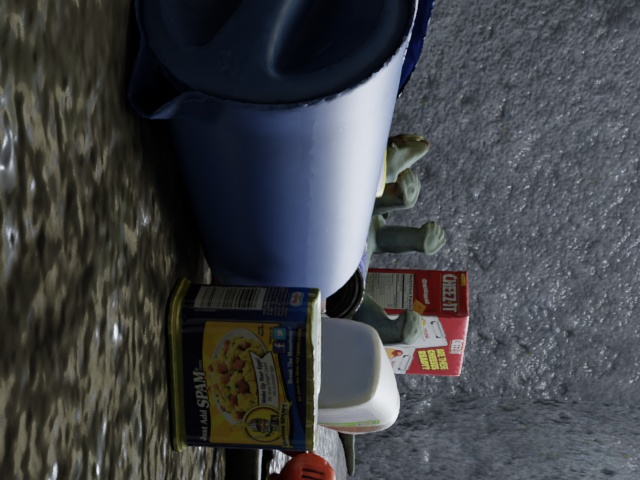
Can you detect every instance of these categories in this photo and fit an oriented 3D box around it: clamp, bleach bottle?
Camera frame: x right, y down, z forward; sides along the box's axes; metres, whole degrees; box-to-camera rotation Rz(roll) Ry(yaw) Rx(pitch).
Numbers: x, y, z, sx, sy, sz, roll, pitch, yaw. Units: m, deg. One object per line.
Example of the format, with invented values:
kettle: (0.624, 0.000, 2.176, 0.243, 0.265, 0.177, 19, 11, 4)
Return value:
clamp: (-0.054, 0.148, 0.841, 0.210, 0.036, 0.164, -87, 175, -65)
bleach bottle: (0.011, 0.123, 0.873, 0.251, 0.102, 0.068, 68, 24, -71)

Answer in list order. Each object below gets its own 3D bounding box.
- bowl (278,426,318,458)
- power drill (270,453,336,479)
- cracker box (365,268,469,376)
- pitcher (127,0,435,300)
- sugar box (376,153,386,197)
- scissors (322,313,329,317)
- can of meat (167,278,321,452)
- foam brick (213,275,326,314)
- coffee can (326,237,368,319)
bowl: (-0.031, 0.137, 1.022, 0.162, 0.055, 0.162, 2, 89, -86)
power drill: (-0.037, 0.290, 0.894, 0.185, 0.057, 0.187, 112, -13, -55)
cracker box: (0.068, 0.098, 1.297, 0.164, 0.214, 0.072, 85, 8, -58)
pitcher: (-0.014, -0.065, 0.604, 0.243, 0.149, 0.145, 91, 3, -60)
sugar box: (-0.010, -0.065, 0.807, 0.175, 0.048, 0.093, -18, 113, -53)
scissors: (-0.023, 0.066, 0.872, 0.201, 0.016, 0.096, 56, 39, -39)
can of meat: (-0.043, 0.075, 0.632, 0.057, 0.084, 0.102, -78, 169, -69)
foam brick: (-0.035, 0.026, 0.767, 0.053, 0.078, 0.051, 3, 89, -84)
coffee can: (-0.006, 0.001, 0.983, 0.140, 0.103, 0.103, -82, 172, -56)
